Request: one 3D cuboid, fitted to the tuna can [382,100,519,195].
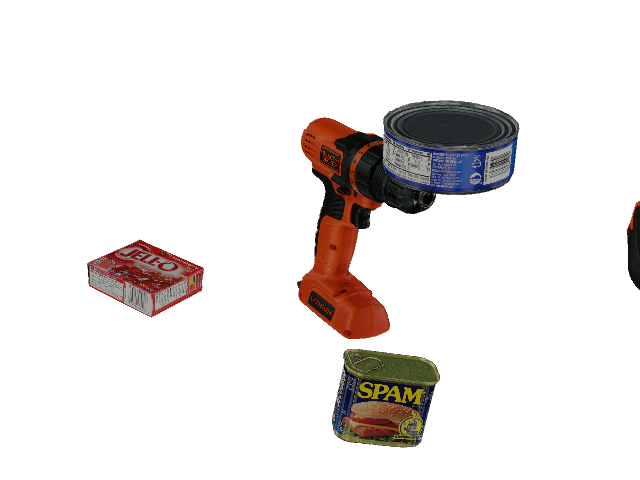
[{"bbox_3d":[0.082,-0.060,0.682,0.086,0.034,0.086,0,26,0],"label":"tuna can"}]

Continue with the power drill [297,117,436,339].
[{"bbox_3d":[0.038,-0.007,0.996,0.057,0.188,0.185,-7,25,-29],"label":"power drill"}]

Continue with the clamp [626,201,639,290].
[{"bbox_3d":[0.268,0.036,0.700,0.120,0.039,0.171,-2,45,-19],"label":"clamp"}]

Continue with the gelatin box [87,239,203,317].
[{"bbox_3d":[-0.171,0.035,1.042,0.089,0.030,0.073,23,31,30],"label":"gelatin box"}]

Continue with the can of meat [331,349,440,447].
[{"bbox_3d":[0.067,0.169,1.131,0.102,0.084,0.057,8,21,-8],"label":"can of meat"}]
